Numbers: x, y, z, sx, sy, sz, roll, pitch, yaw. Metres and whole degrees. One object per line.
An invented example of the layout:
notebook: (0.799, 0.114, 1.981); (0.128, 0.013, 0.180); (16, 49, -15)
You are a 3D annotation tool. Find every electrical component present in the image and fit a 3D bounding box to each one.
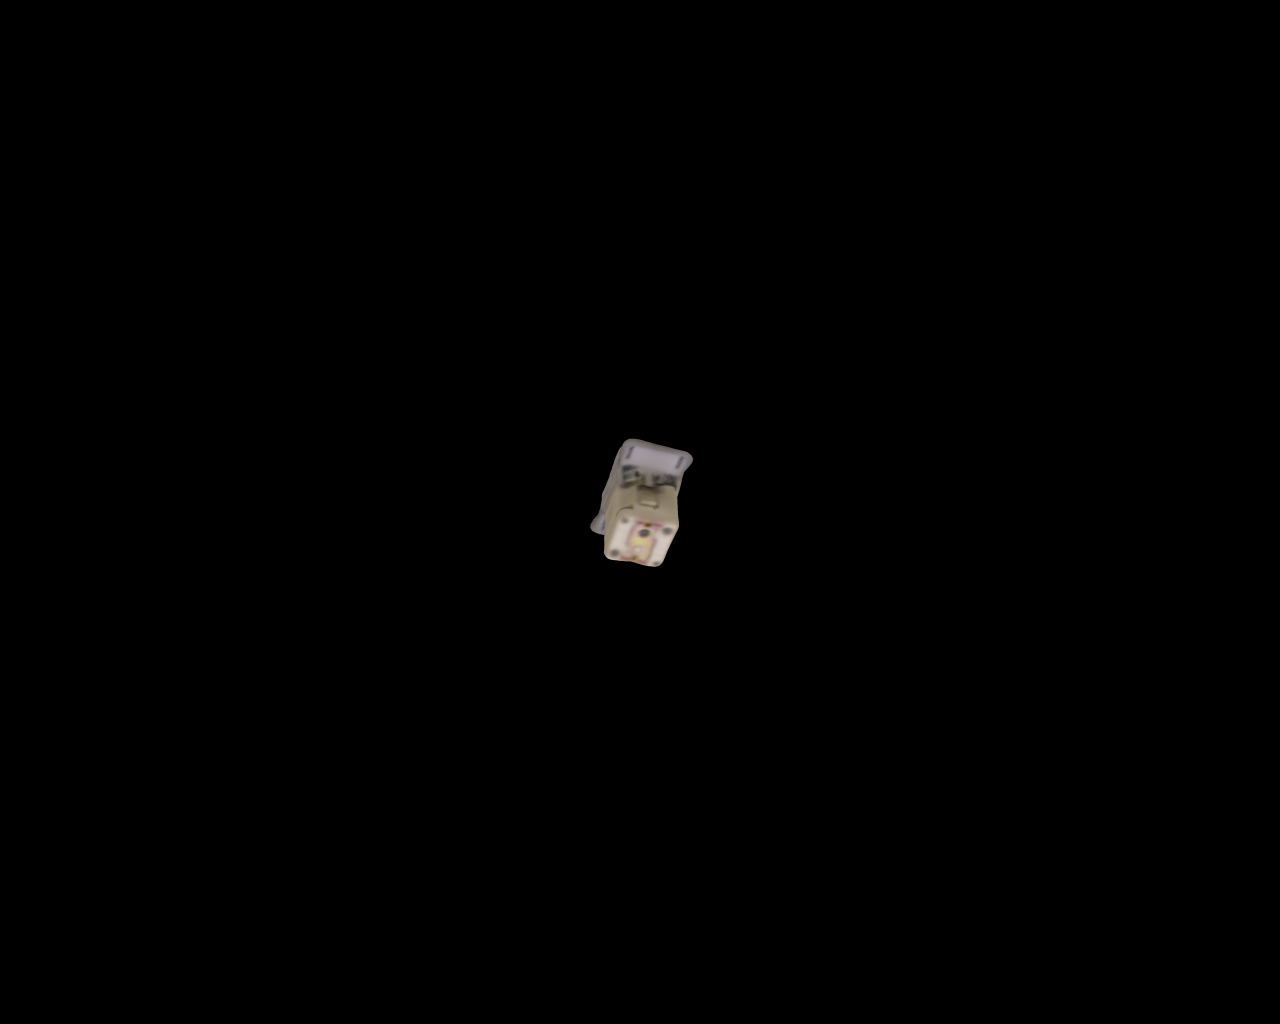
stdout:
electrical component: (0.001, -0.003, 0.650); (0.042, 0.064, 0.080); (11, -47, -11)
